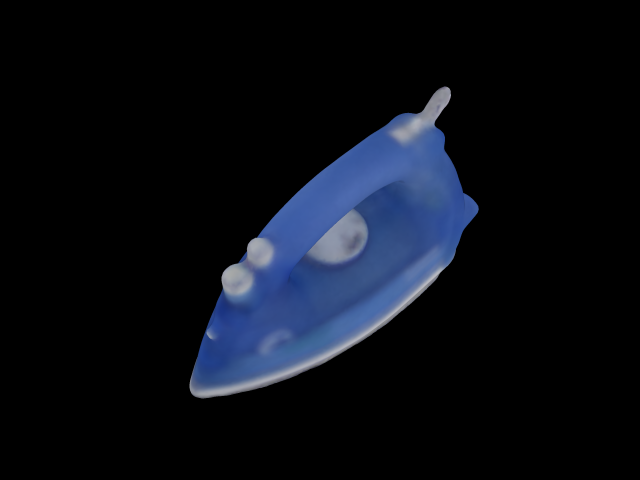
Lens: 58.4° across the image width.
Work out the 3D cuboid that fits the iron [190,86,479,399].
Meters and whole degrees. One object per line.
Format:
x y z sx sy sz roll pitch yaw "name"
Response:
0.004 0.001 0.400 0.259 0.141 0.118 -39 65 -22 "iron"
